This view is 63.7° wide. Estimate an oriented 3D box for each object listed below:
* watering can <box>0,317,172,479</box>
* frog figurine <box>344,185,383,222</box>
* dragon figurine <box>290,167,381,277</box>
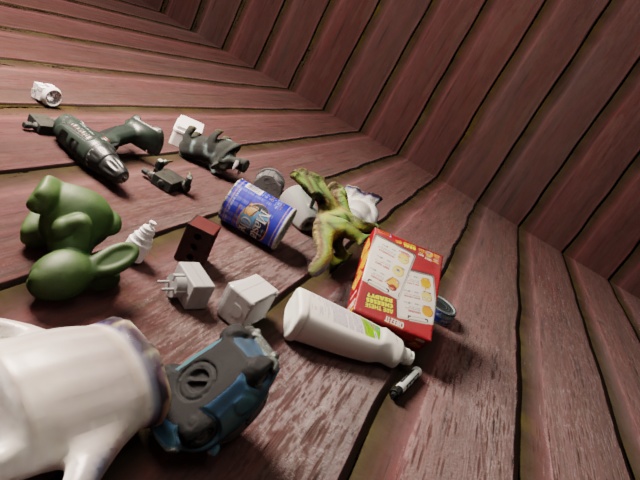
[{"bbox_3d":[-0.239,0.173,0.487,0.351,0.102,0.225,33,21,31],"label":"watering can"},{"bbox_3d":[0.096,-0.063,1.463,0.136,0.121,0.163,32,56,-15],"label":"frog figurine"},{"bbox_3d":[0.004,-0.060,1.186,0.244,0.121,0.413,52,23,7],"label":"dragon figurine"}]
